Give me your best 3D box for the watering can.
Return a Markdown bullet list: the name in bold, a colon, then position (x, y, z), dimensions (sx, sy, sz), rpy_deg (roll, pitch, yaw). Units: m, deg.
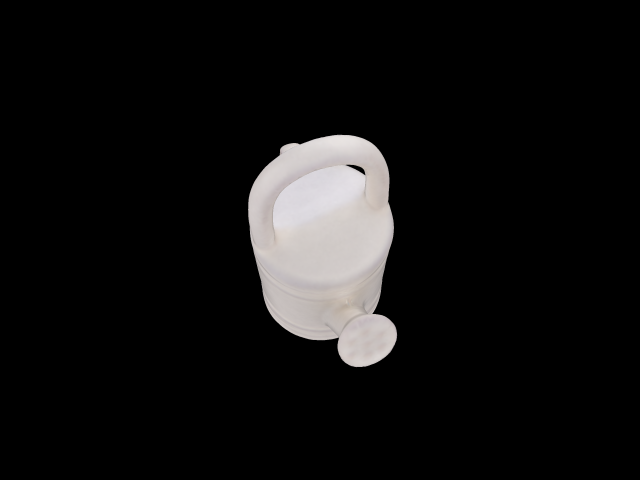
- **watering can**: position (0.006, 0.001, 0.400), dimensions (0.101, 0.194, 0.172), rpy_deg (-38, 69, -17)
